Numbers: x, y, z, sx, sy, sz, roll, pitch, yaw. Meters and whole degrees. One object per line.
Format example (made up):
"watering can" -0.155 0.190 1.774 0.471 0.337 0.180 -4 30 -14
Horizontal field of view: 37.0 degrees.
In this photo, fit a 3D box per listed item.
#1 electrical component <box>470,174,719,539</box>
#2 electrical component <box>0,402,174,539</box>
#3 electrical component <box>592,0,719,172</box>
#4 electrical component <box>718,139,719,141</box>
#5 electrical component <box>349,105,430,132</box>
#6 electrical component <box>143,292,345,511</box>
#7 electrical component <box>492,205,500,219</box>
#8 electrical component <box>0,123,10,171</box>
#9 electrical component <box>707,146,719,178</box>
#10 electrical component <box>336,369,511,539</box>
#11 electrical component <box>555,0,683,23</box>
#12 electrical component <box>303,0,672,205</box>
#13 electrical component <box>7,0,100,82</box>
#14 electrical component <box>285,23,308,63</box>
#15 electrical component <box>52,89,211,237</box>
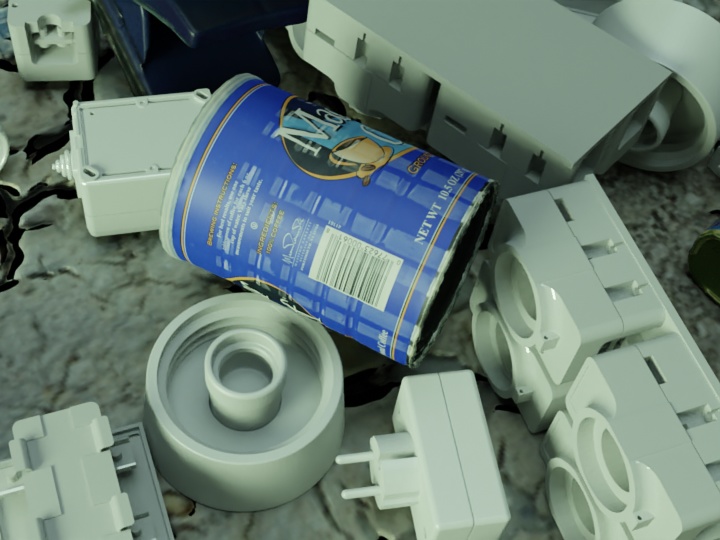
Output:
"electrical component" 0.120 0.060 0.549 0.060 0.105 0.186 -14 58 -16
"electrical component" -0.126 0.128 0.498 0.079 0.063 0.121 -14 58 -16
"electrical component" 0.181 -0.109 0.675 0.108 0.108 0.060 27 63 12
"electrical component" 0.243 -0.121 0.719 0.045 0.055 0.045 3 55 -5
"electrical component" 0.025 -0.118 0.697 0.055 0.045 0.045 15 55 4
"electrical component" -0.059 0.062 0.553 0.108 0.060 0.108 3 55 -5
"electrical component" 0.100 -0.054 0.664 0.062 0.048 0.048 1 55 -14
"electrical component" -0.242 -0.081 0.640 0.066 0.048 0.055 -37 59 -27
"electrical component" 0.262 -0.081 0.694 0.066 0.055 0.048 -27 63 -23
"electrical component" 0.026 0.100 0.545 0.076 0.047 0.083 -5 56 -10
"electrical component" 0.155 -0.182 0.745 0.121 0.063 0.078 14 55 3
"electrical component" 0.069 -0.118 0.634 0.186 0.060 0.105 37 55 19
"electrical component" -0.197 -0.169 0.698 0.050 0.055 0.089 -3 56 -9
"electrical component" -0.029 -0.196 0.742 0.074 0.052 0.138 -10 54 -44
"electrical component" -0.129 -0.059 0.628 0.096 0.061 0.061 -7 57 -12
